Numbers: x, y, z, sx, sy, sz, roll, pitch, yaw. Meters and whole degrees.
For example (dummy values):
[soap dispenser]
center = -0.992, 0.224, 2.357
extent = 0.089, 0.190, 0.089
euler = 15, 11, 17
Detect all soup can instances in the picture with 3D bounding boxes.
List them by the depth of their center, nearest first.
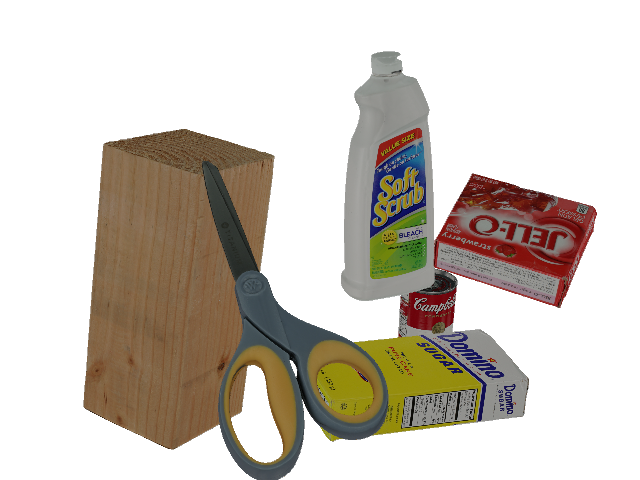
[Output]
[soup can]
center = 0.130, 0.094, 1.313
extent = 0.068, 0.102, 0.068
euler = 2, 24, -1

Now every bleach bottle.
[bleach bottle]
center = 0.066, -0.068, 1.106
extent = 0.102, 0.251, 0.068
euler = -11, 22, -16

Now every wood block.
[wood block]
center = -0.105, 0.032, 0.780
extent = 0.090, 0.206, 0.090
euler = 19, 21, 28

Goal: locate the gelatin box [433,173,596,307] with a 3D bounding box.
[gelatin box]
center = 0.128, -0.002, 0.703
extent = 0.089, 0.030, 0.073
euler = 17, 47, 18

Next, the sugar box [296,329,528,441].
[sugar box]
center = 0.077, 0.119, 0.906
extent = 0.176, 0.048, 0.093
euler = -7, 26, -17

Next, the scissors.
[scissors]
center = -0.017, 0.033, 0.578
extent = 0.096, 0.202, 0.016
euler = -2, -35, -3
